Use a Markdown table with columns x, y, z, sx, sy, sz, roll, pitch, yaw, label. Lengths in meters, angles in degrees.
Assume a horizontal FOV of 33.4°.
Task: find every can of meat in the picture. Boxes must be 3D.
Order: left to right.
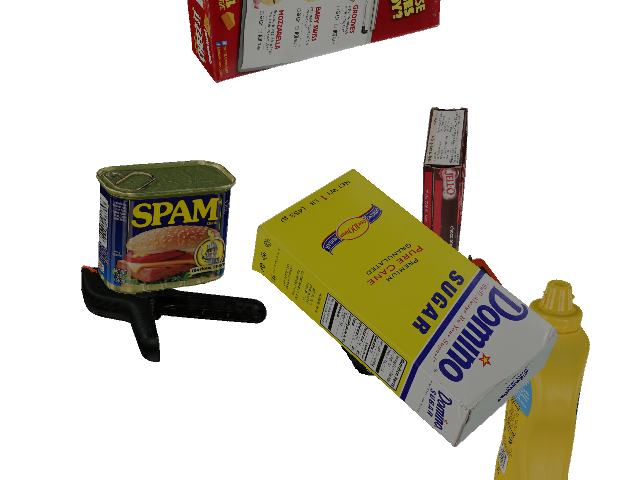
| x | y | z | sx | sy | sz | roll | pitch | yaw | label |
| --- | --- | --- | --- | --- | --- | --- | --- | --- | --- |
| -0.120 | -0.011 | 0.818 | 0.101 | 0.084 | 0.057 | -6 | 27 | -27 | can of meat |

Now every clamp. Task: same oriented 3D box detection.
| x | y | z | sx | sy | sz | roll | pitch | yaw | label |
| --- | --- | --- | --- | --- | --- | --- | --- | --- | --- |
| -0.185 | 0.069 | 1.112 | 0.210 | 0.036 | 0.164 | 15 | 20 | 29 | clamp |

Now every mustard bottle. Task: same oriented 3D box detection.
| x | y | z | sx | sy | sz | roll | pitch | yaw | label |
| --- | --- | --- | --- | --- | --- | --- | --- | --- | --- |
| 0.179 | 0.123 | 0.858 | 0.058 | 0.192 | 0.096 | 4 | 20 | 2 | mustard bottle |

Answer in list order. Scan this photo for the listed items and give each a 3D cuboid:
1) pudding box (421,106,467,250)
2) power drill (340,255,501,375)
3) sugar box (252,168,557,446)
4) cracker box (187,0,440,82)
| x | y | z | sx | sy | sz | roll | pitch | yaw | label |
| --- | --- | --- | --- | --- | --- | --- | --- | --- | --- |
| 0.114 | -0.058 | 0.977 | 0.039 | 0.090 | 0.113 | 3 | 35 | 6 | pudding box |
| 0.103 | 0.076 | 1.138 | 0.187 | 0.057 | 0.184 | -5 | 28 | -9 | power drill |
| 0.050 | 0.035 | 0.661 | 0.176 | 0.048 | 0.093 | 38 | 51 | 25 | sugar box |
| -0.007 | -0.239 | 0.885 | 0.213 | 0.164 | 0.072 | -18 | 42 | -18 | cracker box |
